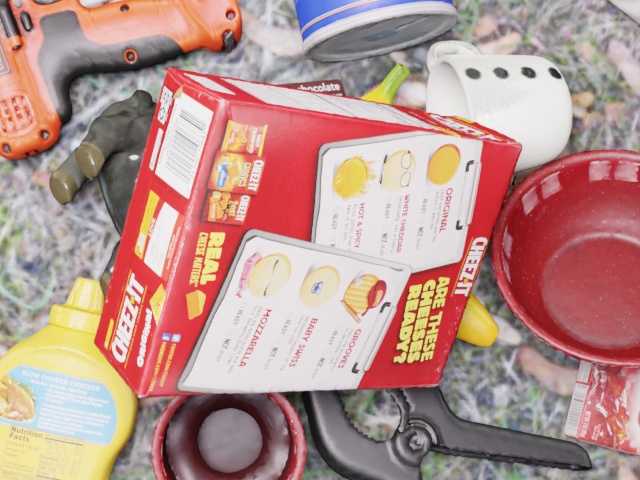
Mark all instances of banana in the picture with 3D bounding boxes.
[{"bbox_3d":[0.056,-0.015,0.712,0.070,0.037,0.198,-19,90,24],"label":"banana"}]

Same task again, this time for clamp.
[{"bbox_3d":[0.057,0.146,0.698,0.210,0.036,0.164,37,67,2],"label":"clamp"}]

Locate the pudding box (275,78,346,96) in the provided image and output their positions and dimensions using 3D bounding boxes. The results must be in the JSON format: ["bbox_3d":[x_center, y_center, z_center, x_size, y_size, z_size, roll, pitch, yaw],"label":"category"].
[{"bbox_3d":[-0.027,-0.050,0.666,0.113,0.039,0.090,-10,79,-34],"label":"pudding box"}]

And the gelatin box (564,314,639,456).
[{"bbox_3d":[0.215,0.100,0.731,0.073,0.030,0.089,14,86,-4],"label":"gelatin box"}]

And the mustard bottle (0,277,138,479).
[{"bbox_3d":[-0.168,0.119,0.680,0.096,0.058,0.191,12,86,0],"label":"mustard bottle"}]

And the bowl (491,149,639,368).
[{"bbox_3d":[0.193,0.020,0.703,0.162,0.055,0.162,-3,59,5],"label":"bowl"}]

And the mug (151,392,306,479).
[{"bbox_3d":[-0.061,0.141,0.677,0.093,0.081,0.117,14,85,-4],"label":"mug"}]

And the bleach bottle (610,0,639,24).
[{"bbox_3d":[0.188,-0.211,0.724,0.250,0.102,0.068,41,93,-8],"label":"bleach bottle"}]

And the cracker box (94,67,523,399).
[{"bbox_3d":[-0.004,0.001,0.604,0.213,0.072,0.164,3,112,-38],"label":"cracker box"}]

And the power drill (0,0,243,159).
[{"bbox_3d":[-0.157,-0.165,0.701,0.187,0.057,0.184,-20,92,-3],"label":"power drill"}]

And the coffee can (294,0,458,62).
[{"bbox_3d":[0.025,-0.199,0.696,0.102,0.103,0.140,-12,87,-6],"label":"coffee can"}]
